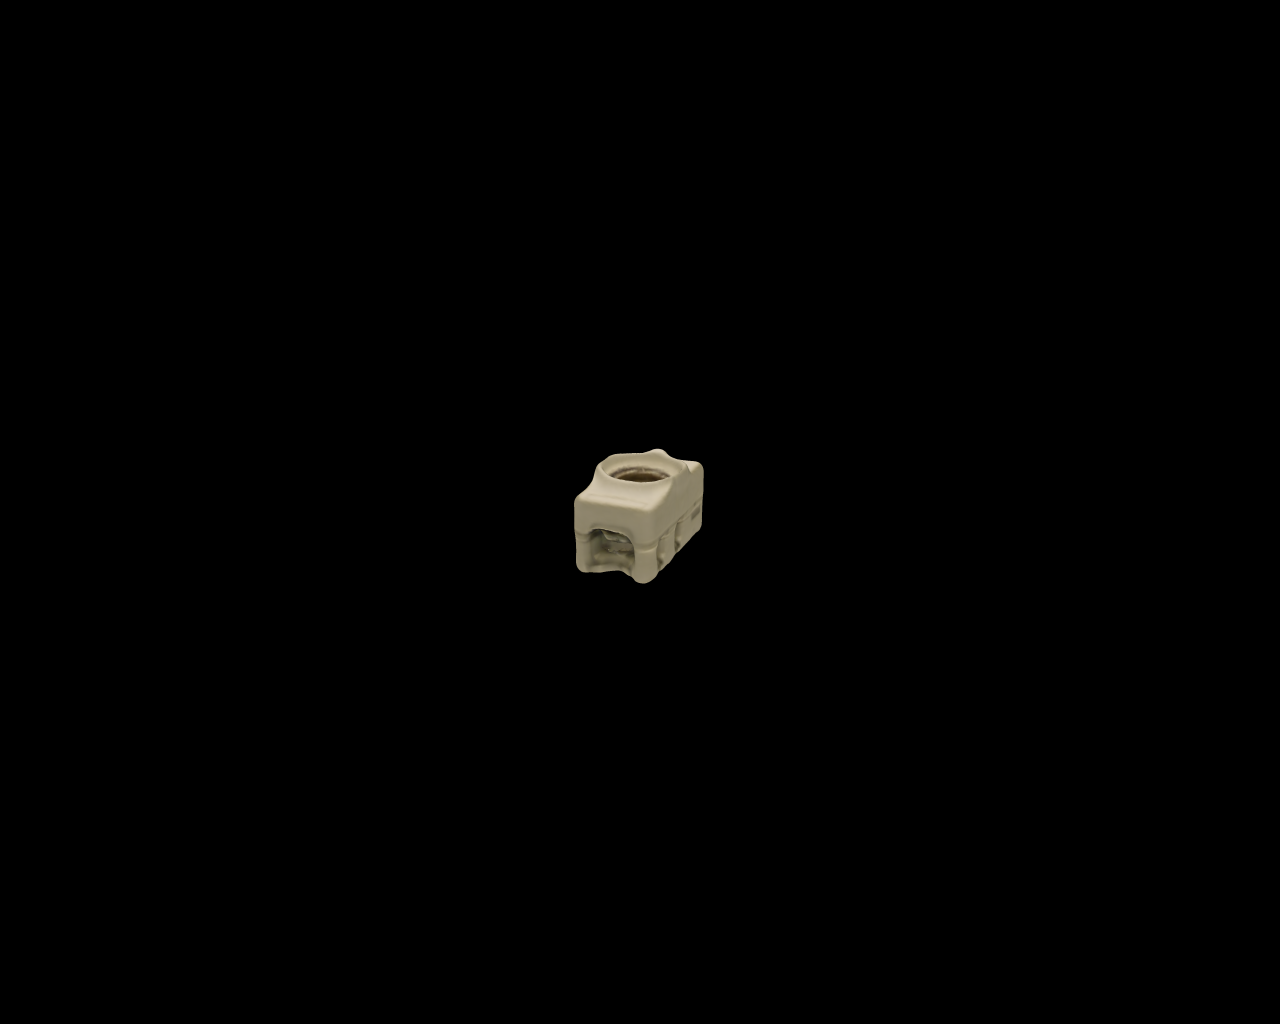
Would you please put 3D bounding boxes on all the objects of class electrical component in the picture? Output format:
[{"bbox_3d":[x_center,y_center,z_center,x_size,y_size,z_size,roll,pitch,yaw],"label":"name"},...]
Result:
[{"bbox_3d":[0.001,-0.003,0.650,0.050,0.055,0.090,10,24,22],"label":"electrical component"}]
